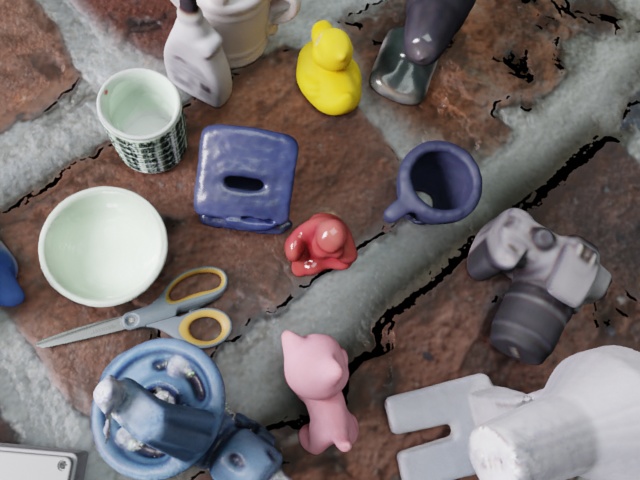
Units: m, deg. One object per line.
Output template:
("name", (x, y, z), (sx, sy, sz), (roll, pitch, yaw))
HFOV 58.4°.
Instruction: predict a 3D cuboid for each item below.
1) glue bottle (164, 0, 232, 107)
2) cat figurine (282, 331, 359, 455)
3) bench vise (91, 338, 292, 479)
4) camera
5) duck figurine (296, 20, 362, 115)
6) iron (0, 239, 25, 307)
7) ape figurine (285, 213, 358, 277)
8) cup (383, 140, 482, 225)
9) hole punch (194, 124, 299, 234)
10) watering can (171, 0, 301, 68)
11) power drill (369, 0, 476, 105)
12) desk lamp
("glue bottle", (-0.131, -0.206, 0.603), (0.078, 0.173, 0.037), (31, 74, 1))
("cat figurine", (0.003, 0.146, 0.561), (0.067, 0.117, 0.128), (-17, 78, -12))
("bench vise", (-0.105, 0.153, 0.490), (0.207, 0.219, 0.121), (17, 74, -3))
("camera", (0.231, 0.055, 0.625), (0.143, 0.100, 0.137), (32, 74, 1))
("duck figurine", (0.015, -0.205, 0.669), (0.077, 0.086, 0.104), (-20, 79, -12))
("iron", (-0.405, -0.017, 0.532), (0.119, 0.141, 0.258), (-41, 84, -15))
("ape figurine", (0.006, 0.002, 0.611), (0.078, 0.092, 0.076), (26, 74, 0))
("cup", (0.112, -0.045, 0.637), (0.118, 0.095, 0.091), (-35, 83, -15))
("hole punch", (-0.077, -0.062, 0.617), (0.109, 0.091, 0.101), (6, 75, -6))
("watering can", (-0.109, -0.278, 0.614), (0.173, 0.194, 0.101), (-10, 77, -10))
("power drill", (0.119, -0.241, 0.629), (0.075, 0.208, 0.230), (21, 74, -2))
("desk lamp", (0.189, 0.178, 0.529), (0.203, 0.213, 0.118), (-12, 77, -11))
